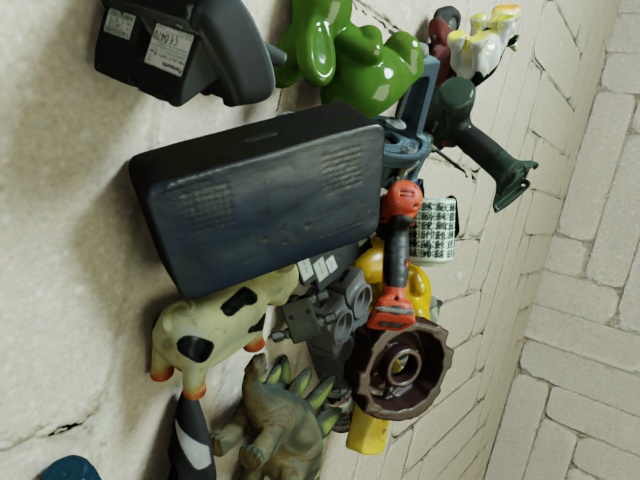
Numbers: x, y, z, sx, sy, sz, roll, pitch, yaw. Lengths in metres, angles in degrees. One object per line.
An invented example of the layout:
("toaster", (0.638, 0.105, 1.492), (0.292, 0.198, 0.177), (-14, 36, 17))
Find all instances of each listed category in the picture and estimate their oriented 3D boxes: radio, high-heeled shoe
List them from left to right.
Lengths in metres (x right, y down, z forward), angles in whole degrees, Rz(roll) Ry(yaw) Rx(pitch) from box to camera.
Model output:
("high-heeled shoe", (-0.191, 0.290, 0.588), (0.145, 0.086, 0.248), (-5, 92, -25))
("radio", (-0.051, -0.040, 0.520), (0.230, 0.073, 0.130), (-19, 128, -19))

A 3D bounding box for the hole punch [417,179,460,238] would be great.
("hole punch", (0.182, -0.036, 0.985), (0.116, 0.092, 0.142), (-33, 139, -15))

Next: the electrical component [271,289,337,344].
("electrical component", (-0.027, 0.105, 0.732), (0.021, 0.094, 0.063), (-110, 180, -82))

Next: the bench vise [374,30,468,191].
("bench vise", (0.119, -0.160, 0.757), (0.223, 0.129, 0.240), (-20, 139, -35))

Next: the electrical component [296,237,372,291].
("electrical component", (-0.001, -0.002, 0.704), (0.134, 0.058, 0.114), (-37, 135, -22))

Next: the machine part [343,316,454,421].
("machine part", (0.121, 0.191, 0.827), (0.179, 0.056, 0.179), (-7, 107, -24))

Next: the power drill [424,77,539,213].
("power drill", (0.245, -0.146, 0.865), (0.086, 0.207, 0.232), (-32, 160, -3))

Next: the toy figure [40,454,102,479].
("toy figure", (-0.221, 0.272, 0.509), (0.064, 0.058, 0.154), (-64, 153, -61))

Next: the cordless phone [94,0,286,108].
("cordless phone", (-0.072, -0.155, 0.442), (0.184, 0.147, 0.088), (-7, 120, -54))

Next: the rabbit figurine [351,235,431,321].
("rabbit figurine", (0.117, 0.053, 0.890), (0.173, 0.122, 0.162), (37, 70, -38))

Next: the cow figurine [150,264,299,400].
("cow figurine", (-0.096, 0.067, 0.586), (0.195, 0.086, 0.127), (-32, 137, -46))

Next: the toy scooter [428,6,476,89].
("toy scooter", (0.208, -0.278, 0.895), (0.183, 0.075, 0.135), (43, 68, -53))

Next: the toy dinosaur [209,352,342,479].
("toy dinosaur", (-0.043, 0.295, 0.766), (0.198, 0.105, 0.470), (-49, 147, -39))

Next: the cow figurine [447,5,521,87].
("cow figurine", (0.268, -0.305, 0.848), (0.167, 0.068, 0.098), (-41, 136, -30))

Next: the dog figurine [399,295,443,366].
("dog figurine", (0.177, 0.177, 1.041), (0.172, 0.121, 0.190), (-61, 153, -4))

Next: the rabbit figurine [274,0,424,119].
("rabbit figurine", (0.012, -0.220, 0.610), (0.159, 0.121, 0.170), (-47, 123, -26))

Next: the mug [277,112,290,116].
("mug", (-0.006, -0.099, 0.625), (0.107, 0.110, 0.080), (29, 87, -46))
